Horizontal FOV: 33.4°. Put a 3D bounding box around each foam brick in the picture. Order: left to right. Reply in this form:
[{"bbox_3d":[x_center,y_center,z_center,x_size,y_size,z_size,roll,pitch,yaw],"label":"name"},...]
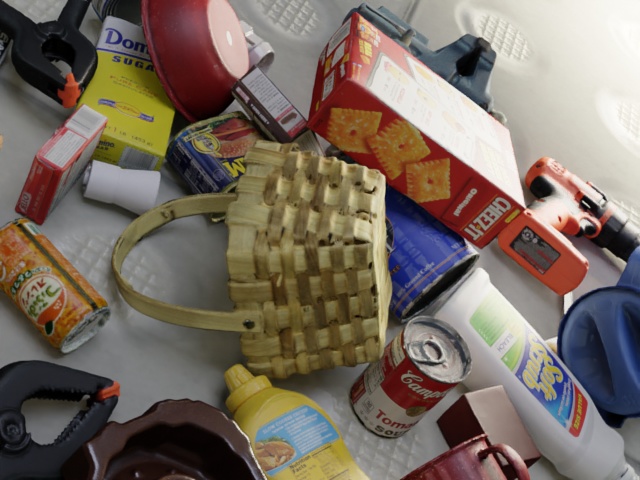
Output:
[{"bbox_3d":[0.154,0.182,0.981,0.052,0.051,0.078,-4,55,-35],"label":"foam brick"}]

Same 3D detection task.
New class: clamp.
[{"bbox_3d":[-0.234,0.132,0.756,0.209,0.036,0.164,-29,91,-48],"label":"clamp"},{"bbox_3d":[-0.250,-0.194,1.017,0.120,0.039,0.171,-21,59,-26],"label":"clamp"}]

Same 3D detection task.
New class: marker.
[{"bbox_3d":[-0.308,-0.184,1.025,0.020,0.020,0.121,24,43,-14],"label":"marker"}]

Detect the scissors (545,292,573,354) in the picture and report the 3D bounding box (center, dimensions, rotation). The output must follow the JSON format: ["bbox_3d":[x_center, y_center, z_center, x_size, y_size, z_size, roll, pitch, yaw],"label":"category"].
[{"bbox_3d":[0.255,0.095,1.153,0.096,0.016,0.202,18,45,-26],"label":"scissors"}]

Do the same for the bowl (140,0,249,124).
[{"bbox_3d":[-0.116,-0.197,1.075,0.162,0.055,0.162,-14,90,-71],"label":"bowl"}]

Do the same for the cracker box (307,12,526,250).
[{"bbox_3d":[0.092,-0.107,1.038,0.213,0.072,0.164,35,29,-17],"label":"cracker box"}]

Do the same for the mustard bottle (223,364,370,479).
[{"bbox_3d":[-0.019,0.181,0.860,0.096,0.058,0.192,-22,67,-39],"label":"mustard bottle"}]

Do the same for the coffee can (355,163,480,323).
[{"bbox_3d":[0.074,-0.004,1.057,0.102,0.103,0.140,-26,70,-45],"label":"coffee can"}]

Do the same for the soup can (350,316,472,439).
[{"bbox_3d":[0.079,0.123,0.946,0.068,0.102,0.068,19,45,-20],"label":"soup can"}]

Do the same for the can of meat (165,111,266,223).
[{"bbox_3d":[-0.089,-0.074,1.047,0.101,0.058,0.084,-23,65,-44],"label":"can of meat"}]

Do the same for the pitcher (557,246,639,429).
[{"bbox_3d":[0.368,0.089,1.131,0.242,0.149,0.145,-9,63,-49],"label":"pitcher"}]

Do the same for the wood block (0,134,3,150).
[{"bbox_3d":[-0.319,-0.001,0.800,0.090,0.090,0.206,22,44,-14],"label":"wood block"}]

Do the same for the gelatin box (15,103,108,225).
[{"bbox_3d":[-0.227,-0.067,0.934,0.030,0.073,0.089,32,43,-4],"label":"gelatin box"}]

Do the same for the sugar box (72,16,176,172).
[{"bbox_3d":[-0.188,-0.143,1.050,0.093,0.048,0.176,20,45,-17],"label":"sugar box"}]

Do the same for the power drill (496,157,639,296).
[{"bbox_3d":[0.295,-0.006,1.236,0.184,0.057,0.187,39,34,10],"label":"power drill"}]

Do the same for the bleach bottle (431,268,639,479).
[{"bbox_3d":[0.213,0.147,1.046,0.251,0.068,0.102,44,43,5],"label":"bleach bottle"}]

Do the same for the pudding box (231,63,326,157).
[{"bbox_3d":[-0.041,-0.120,1.089,0.090,0.039,0.113,48,0,13],"label":"pudding box"}]

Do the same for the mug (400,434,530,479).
[{"bbox_3d":[0.128,0.214,0.890,0.093,0.117,0.081,-6,61,-52],"label":"mug"}]

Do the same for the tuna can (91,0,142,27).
[{"bbox_3d":[-0.195,-0.255,1.116,0.085,0.086,0.034,-14,61,-41],"label":"tuna can"}]
